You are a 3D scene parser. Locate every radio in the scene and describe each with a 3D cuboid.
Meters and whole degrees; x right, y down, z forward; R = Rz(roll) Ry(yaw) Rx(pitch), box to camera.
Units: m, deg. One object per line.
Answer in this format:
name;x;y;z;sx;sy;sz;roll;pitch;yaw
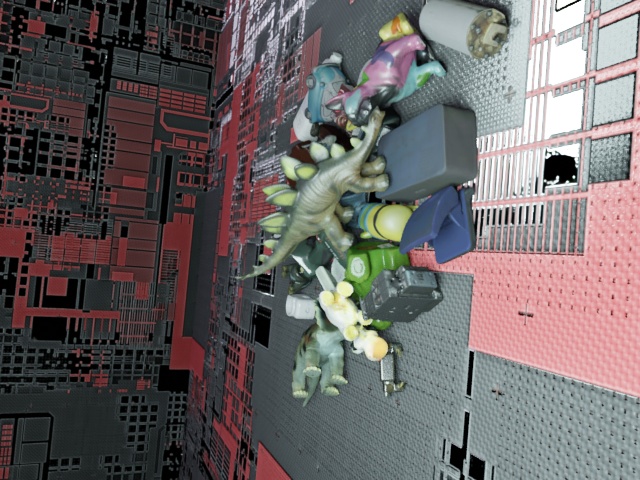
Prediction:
radio;0.188;-0.153;0.988;0.230;0.073;0.131;163;111;-64

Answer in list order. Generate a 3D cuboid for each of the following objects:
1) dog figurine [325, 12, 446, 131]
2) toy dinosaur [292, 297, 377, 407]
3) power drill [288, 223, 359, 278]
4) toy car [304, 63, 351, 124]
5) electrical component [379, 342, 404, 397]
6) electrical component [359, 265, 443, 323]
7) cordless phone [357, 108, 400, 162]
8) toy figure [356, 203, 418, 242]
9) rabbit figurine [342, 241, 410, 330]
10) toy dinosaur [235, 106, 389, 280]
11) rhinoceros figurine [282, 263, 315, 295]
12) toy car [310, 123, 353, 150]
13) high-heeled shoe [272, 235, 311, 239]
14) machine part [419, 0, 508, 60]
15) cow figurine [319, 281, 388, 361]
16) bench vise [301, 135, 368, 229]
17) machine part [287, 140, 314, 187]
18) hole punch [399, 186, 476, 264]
dog figurine;0.113;-0.310;1.032;0.219;0.108;0.192;-34;43;19
toy dinosaur;0.000;0.262;1.282;0.404;0.131;0.192;124;157;-55
power drill;-0.003;-0.004;1.239;0.086;0.232;0.207;-45;3;-38
toy car;0.026;-0.365;1.386;0.103;0.109;0.161;37;129;36
electrical component;0.139;0.251;1.044;0.078;0.045;0.102;77;-168;-68
electrical component;0.148;0.097;0.963;0.134;0.115;0.058;123;143;-50
cordless phone;0.117;-0.236;1.177;0.184;0.089;0.146;-89;17;-54
toy figure;0.127;-0.035;1.077;0.180;0.089;0.082;-160;70;-64
rabbit figurine;0.099;0.094;1.086;0.159;0.121;0.170;-159;61;-70
toy dinosaur;-0.016;-0.065;1.061;0.471;0.198;0.105;-58;21;29
rhinoceros figurine;-0.041;0.089;1.427;0.190;0.112;0.073;124;129;-69
toy car;0.042;-0.243;1.329;0.202;0.089;0.053;-125;48;-56
high-heeled shoe;-0.076;-0.059;1.574;0.249;0.086;0.145;48;126;54
machine part;0.238;-0.362;0.912;0.243;0.079;0.079;-123;44;-54
cow figurine;0.062;0.164;1.047;0.167;0.068;0.098;55;165;7
bench vise;0.030;-0.125;1.250;0.224;0.129;0.240;26;132;58
machine part;-0.024;-0.173;1.424;0.180;0.056;0.179;33;133;43
hole punch;0.196;-0.028;0.920;0.142;0.092;0.116;136;139;-61
